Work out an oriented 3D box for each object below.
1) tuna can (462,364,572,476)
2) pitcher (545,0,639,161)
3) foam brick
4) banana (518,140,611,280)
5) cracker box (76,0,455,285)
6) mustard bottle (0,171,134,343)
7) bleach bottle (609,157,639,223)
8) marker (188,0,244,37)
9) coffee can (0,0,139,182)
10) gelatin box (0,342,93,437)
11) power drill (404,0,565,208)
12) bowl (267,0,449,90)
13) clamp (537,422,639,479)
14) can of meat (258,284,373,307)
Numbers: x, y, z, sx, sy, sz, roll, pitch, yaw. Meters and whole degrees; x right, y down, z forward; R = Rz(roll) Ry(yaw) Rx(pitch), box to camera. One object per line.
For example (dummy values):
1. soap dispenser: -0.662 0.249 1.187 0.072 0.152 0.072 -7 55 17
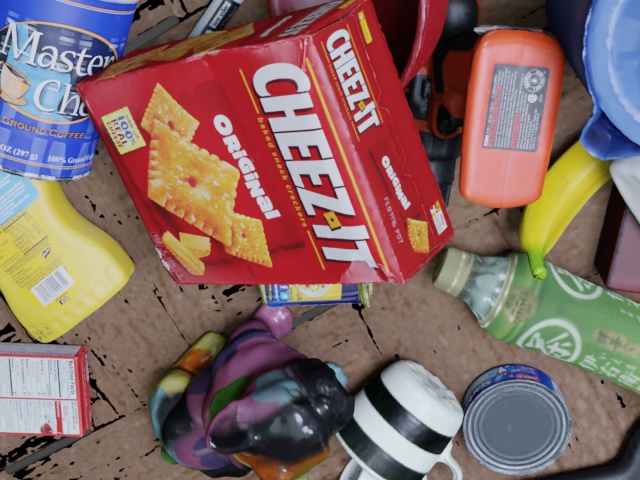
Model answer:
1. tuna can: 0.157 0.144 0.861 0.086 0.033 0.086 1 109 3
2. pitcher: 0.215 -0.143 0.649 0.149 0.242 0.145 -3 108 5
3. foam brick: 0.242 -0.004 0.796 0.051 0.053 0.078 8 110 1
4. banana: 0.207 -0.052 0.773 0.198 0.070 0.037 -46 135 -2
5. cracker box: -0.040 -0.053 0.688 0.214 0.072 0.164 -2 120 42
6. mustard bottle: -0.238 -0.019 0.820 0.096 0.058 0.191 -36 103 15
7. bleach bottle: 0.314 -0.101 0.724 0.250 0.068 0.102 -44 118 -6
8. marker: -0.092 -0.143 0.788 0.020 0.020 0.121 36 108 -8
9. coffee can: -0.195 -0.126 0.758 0.103 0.102 0.140 19 109 -3
10. gelatin box: -0.236 0.123 0.884 0.089 0.030 0.073 1 107 4
11. power drill: 0.094 -0.081 0.711 0.057 0.188 0.184 1 107 -12
12. bowl: 0.032 -0.160 0.679 0.055 0.162 0.162 -15 112 -33
13. clamp: 0.263 0.197 0.870 0.164 0.036 0.210 34 105 -7
14. can of meat: -0.005 0.001 0.813 0.084 0.057 0.102 -3 108 7
